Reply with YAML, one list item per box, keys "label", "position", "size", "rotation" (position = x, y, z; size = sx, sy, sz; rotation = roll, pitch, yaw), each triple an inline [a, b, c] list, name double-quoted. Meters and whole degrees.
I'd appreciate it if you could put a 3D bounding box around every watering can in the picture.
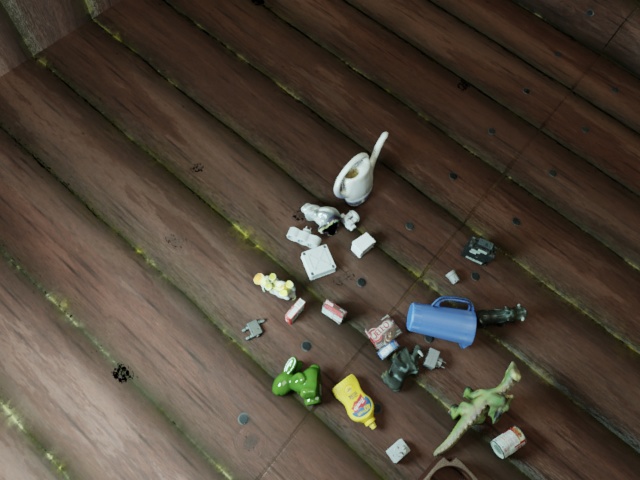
- label: "watering can"
  position: [0.182, -0.282, 2.145]
  size: [0.105, 0.219, 0.352]
  rotation: [33, 65, 29]

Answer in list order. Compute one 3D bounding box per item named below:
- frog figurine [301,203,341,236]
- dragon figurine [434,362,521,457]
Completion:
- label: "frog figurine"
  position: [0.006, -0.106, 2.102]
  size: [0.138, 0.120, 0.162]
  rotation: [-7, 51, -44]
- label: "dragon figurine"
  position: [0.554, 0.583, 1.757]
  size: [0.123, 0.238, 0.416]
  rotation: [42, 66, 8]
